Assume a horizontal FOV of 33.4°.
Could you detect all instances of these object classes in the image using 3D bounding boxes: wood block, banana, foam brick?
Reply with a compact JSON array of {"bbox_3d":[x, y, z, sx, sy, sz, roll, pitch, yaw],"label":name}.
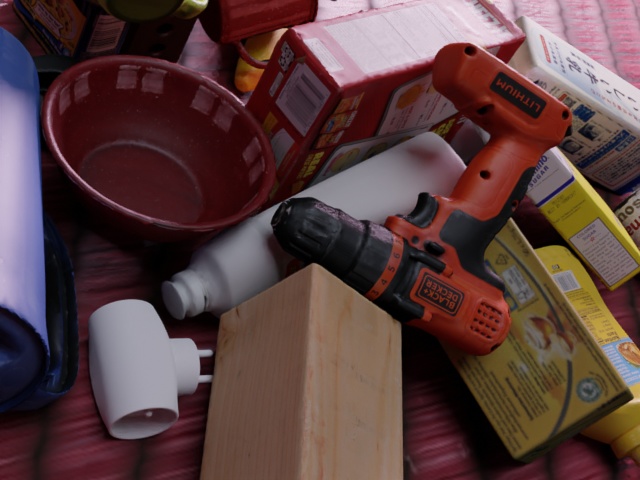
[{"bbox_3d":[-0.010,0.132,0.644,0.090,0.091,0.206,36,40,-32],"label":"wood block"},{"bbox_3d":[-0.058,-0.205,0.951,0.069,0.037,0.198,-9,55,-9],"label":"banana"},{"bbox_3d":[-0.133,-0.186,0.857,0.052,0.078,0.051,-8,58,-35],"label":"foam brick"}]

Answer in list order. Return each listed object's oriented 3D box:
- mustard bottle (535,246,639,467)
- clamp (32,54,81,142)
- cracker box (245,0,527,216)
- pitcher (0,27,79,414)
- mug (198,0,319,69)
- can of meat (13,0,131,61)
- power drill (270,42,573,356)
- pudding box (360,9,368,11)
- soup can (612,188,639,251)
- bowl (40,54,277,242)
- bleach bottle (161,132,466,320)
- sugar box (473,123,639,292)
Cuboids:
[{"bbox_3d":[0.211,0.097,0.842,0.096,0.058,0.192,-11,60,-39],"label":"mustard bottle"},{"bbox_3d":[-0.160,-0.087,0.789,0.171,0.039,0.120,7,47,-23],"label":"clamp"},{"bbox_3d":[0.036,-0.104,0.828,0.213,0.164,0.072,-22,67,-40],"label":"cracker box"},{"bbox_3d":[-0.220,-0.017,0.642,0.145,0.149,0.243,-1,50,-11],"label":"pitcher"},{"bbox_3d":[-0.054,-0.197,0.872,0.081,0.093,0.117,-20,101,-19],"label":"mug"},{"bbox_3d":[-0.187,-0.188,0.821,0.057,0.084,0.102,-24,69,-42],"label":"can of meat"},{"bbox_3d":[0.077,-0.036,0.726,0.184,0.057,0.187,29,82,-21],"label":"power drill"},{"bbox_3d":[0.090,-0.172,1.008,0.113,0.039,0.090,-6,59,-32],"label":"pudding box"},{"bbox_3d":[0.318,0.003,0.978,0.068,0.069,0.102,-19,66,-40],"label":"soup can"},{"bbox_3d":[-0.114,-0.052,0.723,0.162,0.055,0.162,16,45,-17],"label":"bowl"},{"bbox_3d":[-0.005,0.001,0.779,0.250,0.103,0.068,-25,67,-33],"label":"bleach bottle"},{"bbox_3d":[0.201,-0.044,0.903,0.176,0.048,0.093,47,15,-26],"label":"sugar box"}]
